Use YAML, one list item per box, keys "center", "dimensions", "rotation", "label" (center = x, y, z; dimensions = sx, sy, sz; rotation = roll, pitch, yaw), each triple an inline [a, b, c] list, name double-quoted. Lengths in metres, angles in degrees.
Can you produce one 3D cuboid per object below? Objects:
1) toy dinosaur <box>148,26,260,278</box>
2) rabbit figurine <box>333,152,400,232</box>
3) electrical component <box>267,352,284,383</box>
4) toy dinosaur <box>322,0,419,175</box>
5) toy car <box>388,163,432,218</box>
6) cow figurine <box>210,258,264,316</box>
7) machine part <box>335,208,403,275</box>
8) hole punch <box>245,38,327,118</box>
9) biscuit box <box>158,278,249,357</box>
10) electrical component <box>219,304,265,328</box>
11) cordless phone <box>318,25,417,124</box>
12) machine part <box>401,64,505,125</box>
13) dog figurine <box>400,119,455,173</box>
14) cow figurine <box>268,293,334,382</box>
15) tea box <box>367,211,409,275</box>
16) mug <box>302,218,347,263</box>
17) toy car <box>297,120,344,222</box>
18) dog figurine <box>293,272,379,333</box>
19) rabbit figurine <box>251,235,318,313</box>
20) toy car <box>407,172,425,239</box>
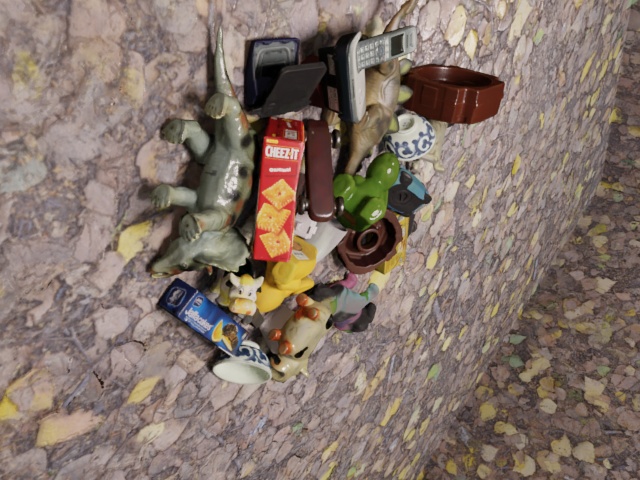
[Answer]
- center: [-0.159, -0.108, 0.866]
  dimensions: [0.192, 0.131, 0.404]
  rotation: [16, 94, -68]
  label: "toy dinosaur"
- center: [0.112, -0.100, 1.124]
  dimensions: [0.170, 0.121, 0.159]
  rotation: [-50, 162, -16]
  label: "rabbit figurine"
- center: [-0.097, 0.293, 1.259]
  dimensions: [0.119, 0.048, 0.074]
  rotation: [-36, 136, -37]
  label: "electrical component"
- center: [0.105, -0.263, 1.118]
  dimensions: [0.198, 0.105, 0.470]
  rotation: [-12, 131, -54]
  label: "toy dinosaur"
- center: [0.195, -0.132, 1.310]
  dimensions: [0.161, 0.103, 0.109]
  rotation: [24, 132, -33]
  label: "toy car"
- center: [-0.142, 0.073, 0.958]
  dimensions: [0.068, 0.167, 0.098]
  rotation: [13, 97, -24]
  label: "cow figurine"
- center: [0.111, -0.006, 1.279]
  dimensions: [0.179, 0.056, 0.179]
  rotation: [-12, 125, -18]
  label: "machine part"
- center: [-0.069, -0.276, 0.910]
  dimensions: [0.142, 0.092, 0.115]
  rotation: [-27, 161, -43]
  label: "hole punch"
- center: [-0.211, 0.147, 0.998]
  dimensions: [0.059, 0.063, 0.202]
  rotation: [-55, 145, -14]
  label: "biscuit box"
- center: [-0.153, 0.138, 1.044]
  dimensions: [0.045, 0.102, 0.078]
  rotation: [-42, 128, -23]
  label: "electrical component"
- center: [0.097, -0.301, 0.958]
  dimensions: [0.184, 0.089, 0.146]
  rotation: [-25, 128, -22]
  label: "cordless phone"
- center: [0.302, -0.337, 1.241]
  dimensions: [0.201, 0.201, 0.087]
  rotation: [-28, 134, -41]
  label: "machine part"
- center: [0.260, -0.278, 1.334]
  dimensions: [0.172, 0.121, 0.190]
  rotation: [23, 78, -59]
  label: "dog figurine"
- center: [-0.043, 0.217, 1.137]
  dimensions: [0.127, 0.086, 0.195]
  rotation: [29, 99, -45]
  label: "cow figurine"
- center: [0.177, -0.007, 1.406]
  dimensions: [0.098, 0.068, 0.169]
  rotation: [-28, 133, -38]
  label: "tea box"
- center: [-0.002, -0.004, 1.173]
  dimensions: [0.107, 0.081, 0.109]
  rotation: [-53, -179, 13]
  label: "mug"
- center: [-0.003, -0.131, 1.029]
  dimensions: [0.053, 0.089, 0.202]
  rotation: [130, -43, -73]
  label: "toy car"
- center: [0.031, 0.174, 1.305]
  dimensions: [0.219, 0.109, 0.191]
  rotation: [-22, 131, -39]
  label: "dog figurine"
- center: [-0.088, 0.072, 1.097]
  dimensions: [0.173, 0.122, 0.162]
  rotation: [-58, 158, 17]
  label: "rabbit figurine"
- center: [0.235, -0.083, 1.447]
  dimensions: [0.073, 0.056, 0.201]
  rotation: [-29, 135, -48]
  label: "toy car"
